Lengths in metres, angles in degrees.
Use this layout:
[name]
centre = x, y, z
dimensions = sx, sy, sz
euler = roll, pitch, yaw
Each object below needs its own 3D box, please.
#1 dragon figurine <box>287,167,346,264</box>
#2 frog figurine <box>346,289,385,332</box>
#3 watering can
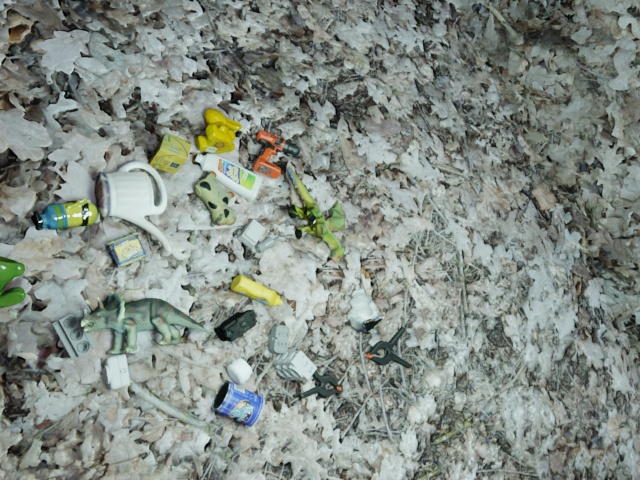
[dragon figurine]
centre = 0.006, -0.103, 2.056
dimensions = 0.244, 0.121, 0.412
euler = -9, 83, -49
[frog figurine]
centre = 0.162, 0.279, 2.038
dimensions = 0.138, 0.119, 0.162
euler = -20, 52, -24
[watering can]
centre = -0.602, -0.112, 1.664
dimensions = 0.225, 0.102, 0.353
euler = -4, 63, -31
